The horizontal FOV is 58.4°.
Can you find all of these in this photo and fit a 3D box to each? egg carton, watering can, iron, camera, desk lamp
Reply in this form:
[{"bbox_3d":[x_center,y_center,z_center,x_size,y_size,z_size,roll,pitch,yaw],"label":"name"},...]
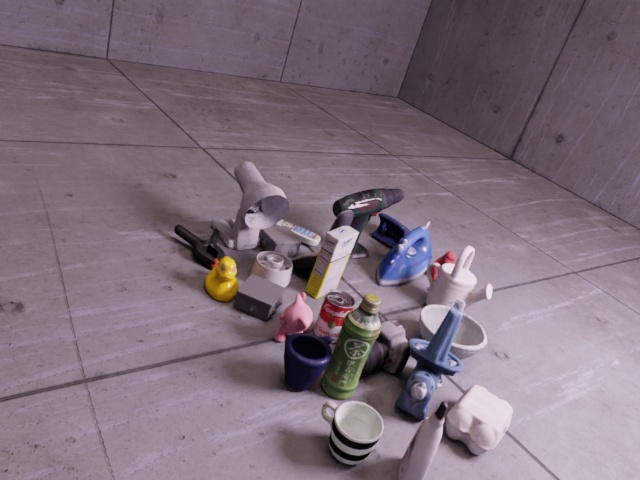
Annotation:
[{"bbox_3d":[0.313,0.352,1.126,0.107,0.069,0.151,30,28,23],"label":"egg carton"},{"bbox_3d":[0.364,0.106,1.498,0.172,0.194,0.101,22,26,6],"label":"watering can"},{"bbox_3d":[0.245,0.033,1.621,0.118,0.141,0.259,29,28,20],"label":"iron"},{"bbox_3d":[0.107,0.218,1.215,0.142,0.101,0.137,36,31,32],"label":"camera"},{"bbox_3d":[-0.184,-0.080,1.474,0.118,0.213,0.202,-3,33,-38],"label":"desk lamp"}]

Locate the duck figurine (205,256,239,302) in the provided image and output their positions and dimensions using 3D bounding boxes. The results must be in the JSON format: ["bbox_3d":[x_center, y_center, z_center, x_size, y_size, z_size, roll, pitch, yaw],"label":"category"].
[{"bbox_3d":[-0.216,0.077,1.293,0.078,0.086,0.104,7,28,-22],"label":"duck figurine"}]

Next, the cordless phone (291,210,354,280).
[{"bbox_3d":[0.014,0.005,1.471,0.094,0.185,0.148,34,30,29],"label":"cordless phone"}]

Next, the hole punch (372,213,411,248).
[{"bbox_3d":[0.232,-0.037,1.807,0.108,0.091,0.101,33,30,28],"label":"hole punch"}]

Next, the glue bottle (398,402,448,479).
[{"bbox_3d":[0.176,0.334,0.952,0.037,0.173,0.078,20,26,4],"label":"glue bottle"}]

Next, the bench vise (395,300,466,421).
[{"bbox_3d":[0.237,0.236,1.129,0.121,0.220,0.207,18,26,-2],"label":"bench vise"}]

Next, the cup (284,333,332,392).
[{"bbox_3d":[-0.025,0.236,1.100,0.091,0.095,0.118,32,29,25],"label":"cup"}]

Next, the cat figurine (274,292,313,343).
[{"bbox_3d":[-0.048,0.159,1.207,0.067,0.118,0.128,18,26,0],"label":"cat figurine"}]

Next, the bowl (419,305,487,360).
[{"bbox_3d":[0.302,0.229,1.352,0.167,0.075,0.167,15,26,-7],"label":"bowl"}]

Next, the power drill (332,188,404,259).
[{"bbox_3d":[0.124,-0.054,1.633,0.230,0.208,0.075,-4,34,-38],"label":"power drill"}]

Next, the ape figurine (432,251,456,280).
[{"bbox_3d":[0.368,0.074,1.680,0.077,0.092,0.076,21,26,5],"label":"ape figurine"}]
